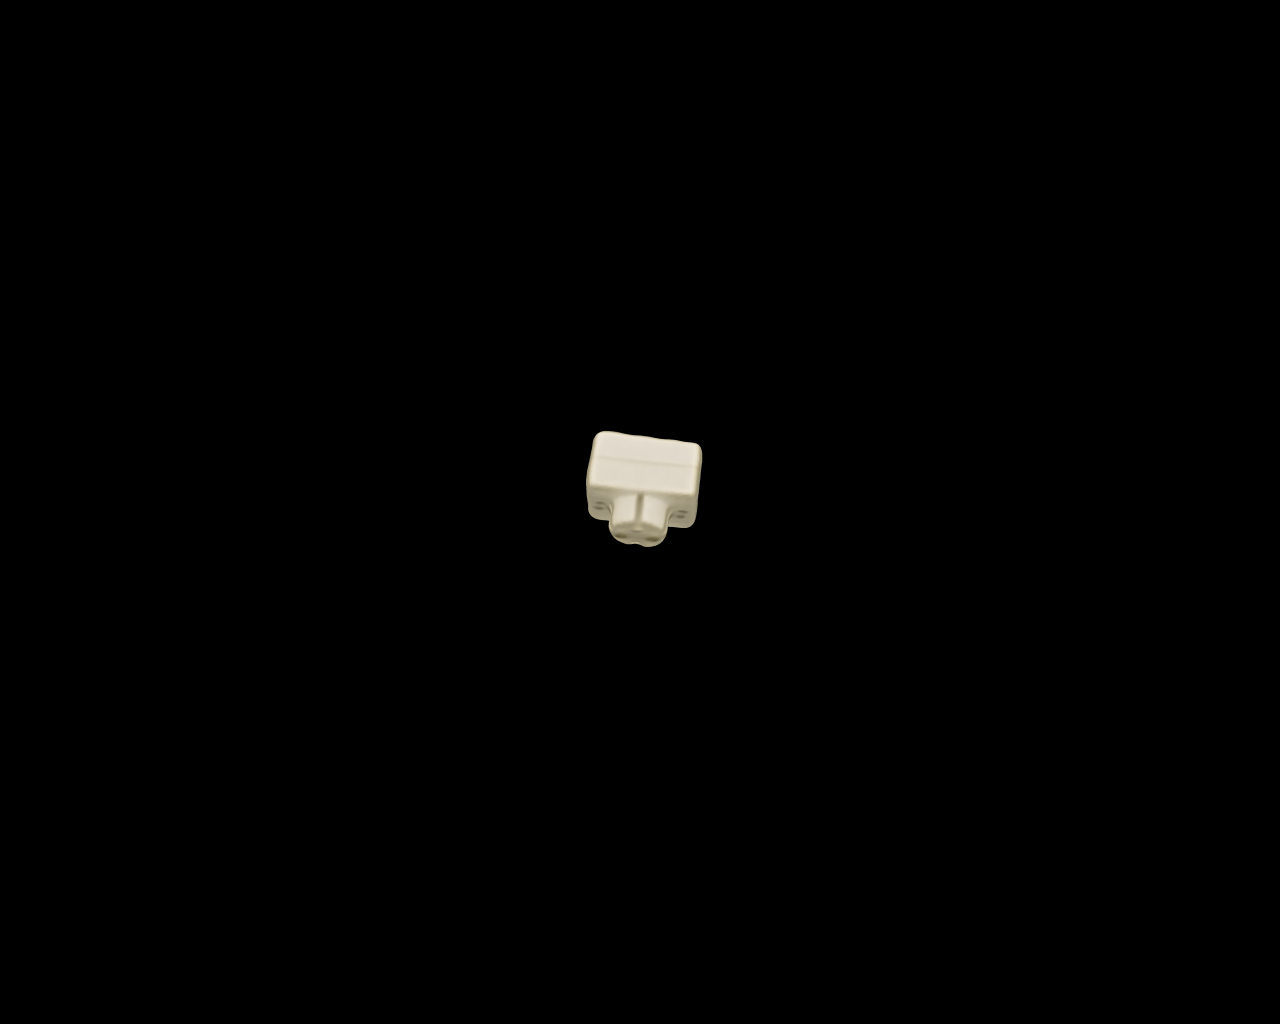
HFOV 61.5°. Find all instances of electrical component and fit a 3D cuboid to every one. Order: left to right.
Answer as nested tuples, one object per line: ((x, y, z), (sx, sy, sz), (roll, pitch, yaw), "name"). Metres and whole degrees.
((0.001, -0.003, 0.650), (0.066, 0.077, 0.047), (6, -27, 3), "electrical component")
